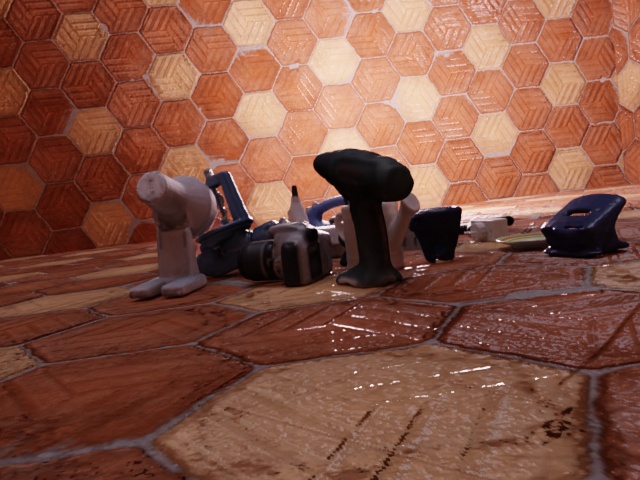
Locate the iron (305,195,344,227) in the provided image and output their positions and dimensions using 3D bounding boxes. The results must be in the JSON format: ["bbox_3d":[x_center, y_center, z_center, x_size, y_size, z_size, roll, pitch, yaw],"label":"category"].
[{"bbox_3d":[0.044,-0.055,1.552,0.258,0.141,0.119,-6,4,6],"label":"iron"}]

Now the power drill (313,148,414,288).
[{"bbox_3d":[0.059,-0.039,0.863,0.076,0.208,0.229,-9,5,-28],"label":"power drill"}]

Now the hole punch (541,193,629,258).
[{"bbox_3d":[0.411,-0.023,0.893,0.101,0.091,0.108,-9,5,-25],"label":"hole punch"}]

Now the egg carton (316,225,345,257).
[{"bbox_3d":[0.012,0.005,1.292,0.150,0.069,0.107,-7,4,1],"label":"egg carton"}]

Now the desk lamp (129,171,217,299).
[{"bbox_3d":[-0.263,-0.016,1.031,0.118,0.213,0.203,-6,4,8],"label":"desk lamp"}]

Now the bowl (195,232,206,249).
[{"bbox_3d":[-0.333,0.020,1.588,0.167,0.075,0.167,-7,4,1],"label":"bowl"}]

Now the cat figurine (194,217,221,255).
[{"bbox_3d":[-0.249,0.004,1.388,0.127,0.118,0.067,-6,5,13],"label":"cat figurine"}]

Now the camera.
[{"bbox_3d":[-0.062,0.021,0.979,0.136,0.101,0.143,-5,5,21],"label":"camera"}]

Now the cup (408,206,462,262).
[{"bbox_3d":[0.196,-0.007,0.994,0.118,0.095,0.091,-10,6,-39],"label":"cup"}]

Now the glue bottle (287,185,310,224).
[{"bbox_3d":[-0.054,-0.049,1.407,0.037,0.173,0.078,-10,5,-33],"label":"glue bottle"}]

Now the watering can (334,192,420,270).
[{"bbox_3d":[0.093,-0.045,0.984,0.172,0.194,0.101,-5,5,23],"label":"watering can"}]

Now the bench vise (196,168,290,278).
[{"bbox_3d":[-0.155,-0.040,1.139,0.207,0.220,0.121,-6,5,4],"label":"bench vise"}]

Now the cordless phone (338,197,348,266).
[{"bbox_3d":[0.081,-0.050,1.128,0.094,0.185,0.148,-6,5,11],"label":"cordless phone"}]
